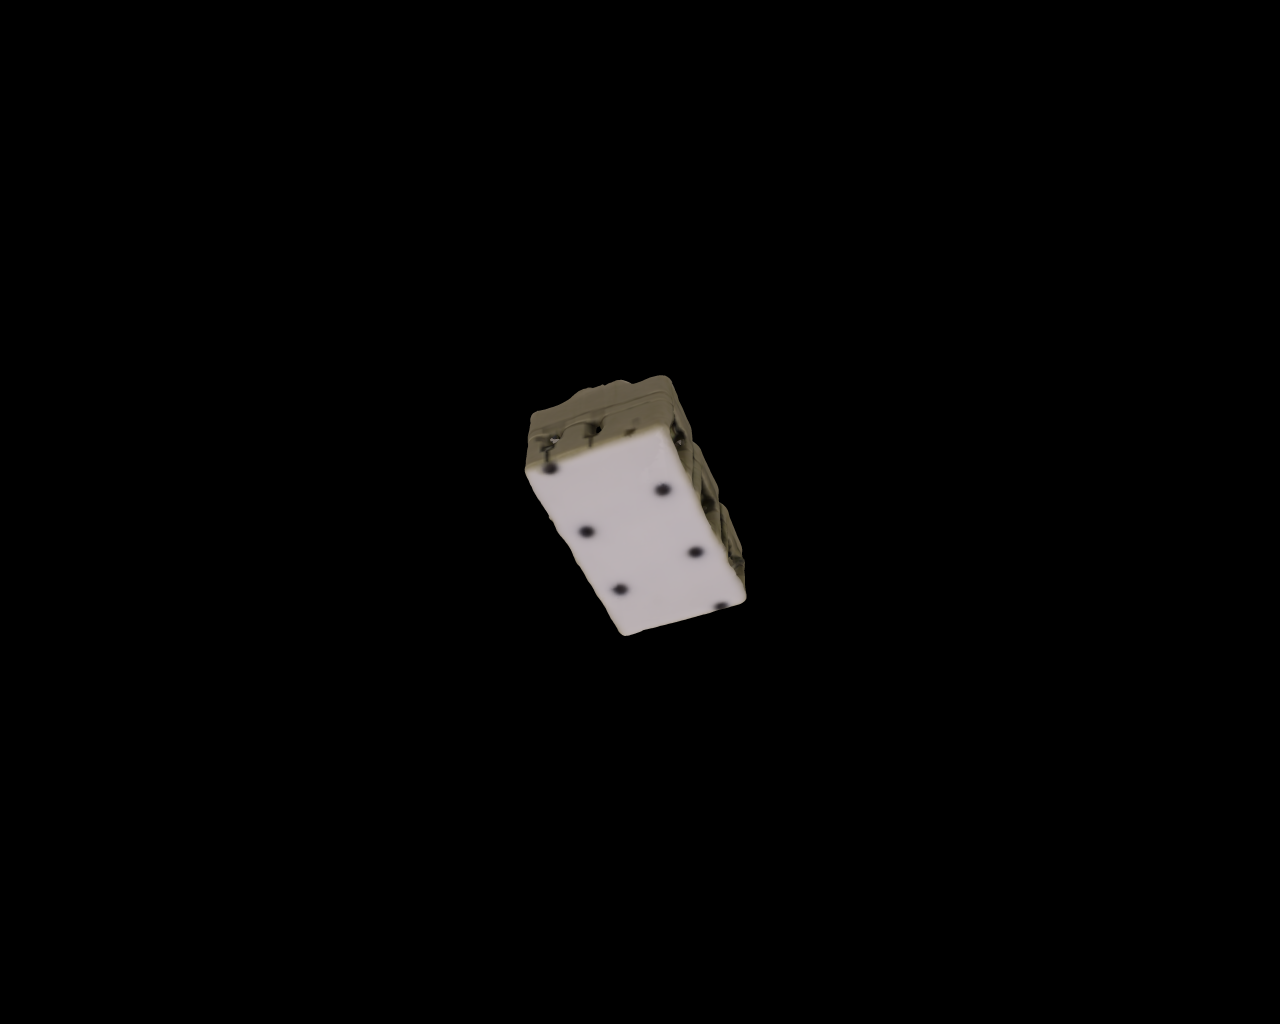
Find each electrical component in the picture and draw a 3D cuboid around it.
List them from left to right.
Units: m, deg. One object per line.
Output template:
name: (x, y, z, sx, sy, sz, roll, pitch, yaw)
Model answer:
electrical component: (0.001, -0.003, 0.650, 0.089, 0.150, 0.062, -16, 39, 13)
